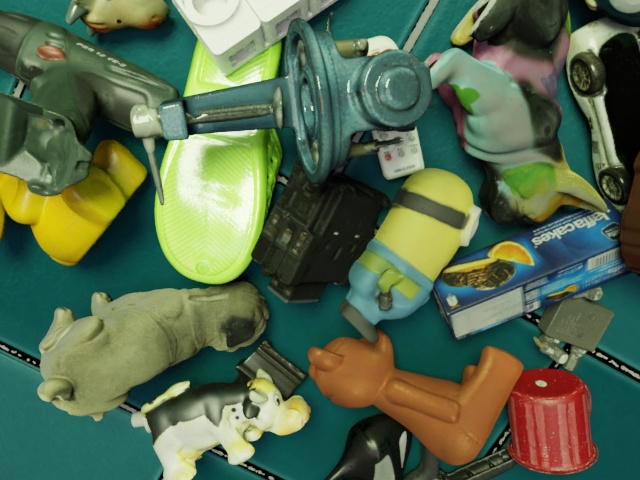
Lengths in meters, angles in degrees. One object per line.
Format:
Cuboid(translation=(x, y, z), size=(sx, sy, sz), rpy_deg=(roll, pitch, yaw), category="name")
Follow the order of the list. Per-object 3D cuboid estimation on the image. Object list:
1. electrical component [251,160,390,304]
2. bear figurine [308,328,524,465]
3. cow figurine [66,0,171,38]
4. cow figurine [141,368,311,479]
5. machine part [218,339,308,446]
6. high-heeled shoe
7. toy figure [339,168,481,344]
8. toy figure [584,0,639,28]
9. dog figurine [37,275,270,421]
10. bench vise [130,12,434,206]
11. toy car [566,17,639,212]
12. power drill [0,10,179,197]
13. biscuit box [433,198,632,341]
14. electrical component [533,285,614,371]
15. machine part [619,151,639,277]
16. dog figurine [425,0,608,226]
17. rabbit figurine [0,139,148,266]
Cuboid(translation=(-0.001, -0.002, 0.533), size=(0.058, 0.115, 0.134), rpy_deg=(34, 106, 33), category="electrical component")
Cuboid(translation=(0.091, 0.145, 0.577), size=(0.196, 0.120, 0.132), rpy_deg=(29, 66, 18), category="bear figurine")
Cuboid(translation=(-0.213, -0.278, 0.489), size=(0.127, 0.085, 0.194), rpy_deg=(-40, 102, 3), category="cow figurine")
Cuboid(translation=(-0.099, 0.182, 0.570), size=(0.167, 0.068, 0.098), rpy_deg=(-22, 95, 2), category="cow figurine")
Cuboid(translation=(-0.083, 0.183, 0.620), size=(0.084, 0.039, 0.139), rpy_deg=(42, 100, -17), category="machine part")
Cuboid(translation=(0.069, 0.320, 0.651), size=(0.145, 0.086, 0.248), rpy_deg=(-30, 123, -23), category="high-heeled shoe")
Cuboid(translation=(0.085, 0.013, 0.532), size=(0.180, 0.082, 0.089), rpy_deg=(-50, 123, 1), category="toy figure")
Cuboid(translation=(0.238, -0.235, 0.440), size=(0.154, 0.058, 0.064), rpy_deg=(23, 108, -34), category="toy figure")
Cuboid(translation=(-0.157, 0.101, 0.539), size=(0.191, 0.172, 0.121), rpy_deg=(-12, 114, 11), category="dog figurine")
Cuboid(translation=(-0.026, -0.111, 0.437), size=(0.241, 0.224, 0.128), rpy_deg=(-11, 114, -11), category="bench vise")
Cuboid(translation=(0.303, -0.119, 0.534), size=(0.073, 0.056, 0.201), rpy_deg=(-23, 103, -1), category="toy car")
Cuboid(translation=(-0.249, -0.129, 0.466), size=(0.232, 0.207, 0.086), rpy_deg=(20, 115, -16), category="power drill")
Cuboid(translation=(0.219, 0.031, 0.557), size=(0.203, 0.063, 0.059), rpy_deg=(-23, 136, 5), category="biscuit box")
Cuboid(translation=(0.277, 0.091, 0.589), size=(0.078, 0.045, 0.102), rpy_deg=(27, 103, -4), category="electrical component")
Cuboid(translation=(0.355, -0.037, 0.496), size=(0.179, 0.056, 0.179), rpy_deg=(-8, 106, -28), category="machine part")
Cuboid(translation=(0.202, -0.120, 0.512), size=(0.219, 0.108, 0.191), rpy_deg=(41, 98, -13), category="dog figurine")
Cuboid(translation=(-0.283, -0.061, 0.527), size=(0.162, 0.122, 0.173), rpy_deg=(-35, 118, 29), category="rabbit figurine")
